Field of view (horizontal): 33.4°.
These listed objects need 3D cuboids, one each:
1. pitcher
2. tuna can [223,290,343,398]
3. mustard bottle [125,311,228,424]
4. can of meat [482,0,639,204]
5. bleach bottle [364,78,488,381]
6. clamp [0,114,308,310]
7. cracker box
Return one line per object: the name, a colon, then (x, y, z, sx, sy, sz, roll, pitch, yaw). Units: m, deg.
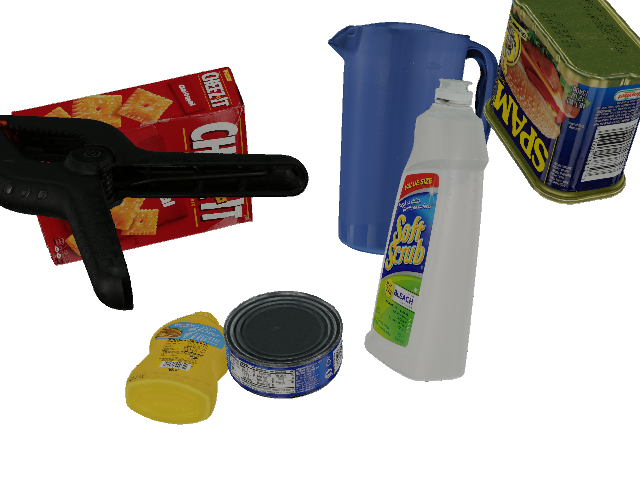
pitcher: (0.093, -0.110, 1.150, 0.149, 0.243, 0.144, 11, 13, 30)
tuna can: (-0.026, 0.075, 0.771, 0.086, 0.034, 0.086, -1, 33, 1)
mustard bottle: (-0.151, 0.134, 1.219, 0.096, 0.058, 0.191, 6, 25, 6)
can of meat: (0.139, -0.086, 0.600, 0.057, 0.084, 0.102, -10, 46, -14)
bleach bottle: (0.096, -0.013, 0.916, 0.068, 0.251, 0.103, -1, 15, -25)
clamp: (-0.123, -0.038, 0.638, 0.210, 0.036, 0.164, 26, 39, 34)
cracker box: (-0.179, -0.069, 1.056, 0.213, 0.072, 0.164, -13, -40, -11)
